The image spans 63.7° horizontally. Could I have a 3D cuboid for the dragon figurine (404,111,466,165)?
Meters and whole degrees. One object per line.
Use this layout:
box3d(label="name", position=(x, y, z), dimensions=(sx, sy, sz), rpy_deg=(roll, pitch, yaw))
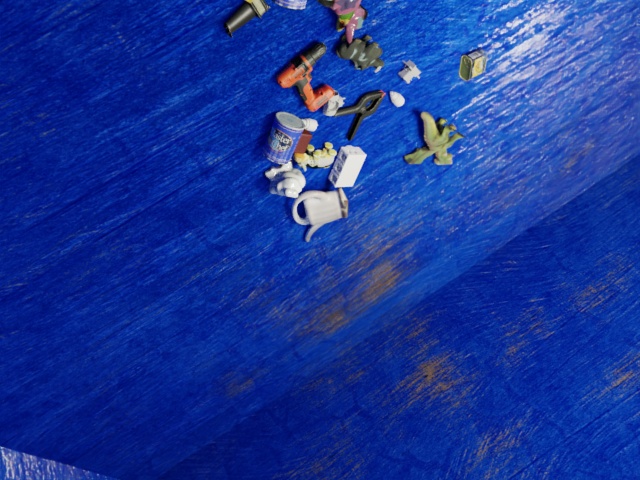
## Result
box3d(label="dragon figurine", position=(0.453, -0.394, 2.131), dimensions=(0.409, 0.124, 0.239), rpy_deg=(12, 131, -45))

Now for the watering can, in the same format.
box3d(label="watering can", position=(0.006, -0.103, 2.054), dimensions=(0.224, 0.106, 0.340), rpy_deg=(-13, 151, 1))

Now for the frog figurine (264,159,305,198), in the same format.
box3d(label="frog figurine", position=(-0.111, -0.192, 1.816), dimensions=(0.138, 0.162, 0.120), rpy_deg=(-14, 140, -28))
